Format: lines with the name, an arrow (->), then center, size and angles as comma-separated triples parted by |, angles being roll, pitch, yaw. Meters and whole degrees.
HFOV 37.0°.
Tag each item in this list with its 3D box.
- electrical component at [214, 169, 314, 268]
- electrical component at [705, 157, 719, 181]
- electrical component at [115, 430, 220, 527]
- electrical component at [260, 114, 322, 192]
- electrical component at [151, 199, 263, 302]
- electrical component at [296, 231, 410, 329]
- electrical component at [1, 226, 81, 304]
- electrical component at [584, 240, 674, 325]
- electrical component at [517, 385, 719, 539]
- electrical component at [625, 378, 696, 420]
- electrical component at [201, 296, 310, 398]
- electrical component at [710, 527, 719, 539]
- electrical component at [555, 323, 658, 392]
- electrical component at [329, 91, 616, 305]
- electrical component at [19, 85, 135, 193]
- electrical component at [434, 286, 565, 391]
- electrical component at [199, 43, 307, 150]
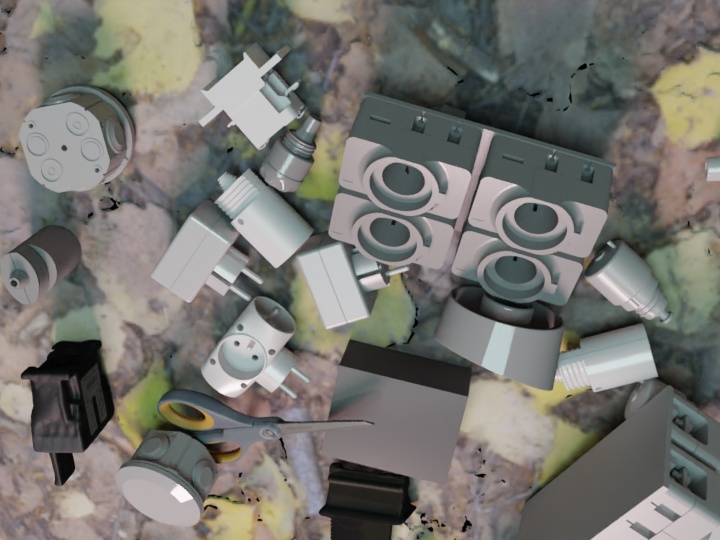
electrical component -> -0.080, -0.045, 0.844 | 0.043, 0.043, 0.081 | -42, 98, 20
electrical component -> 0.282, -0.074, 0.776 | 0.062, 0.043, 0.043 | -1, 110, 11
electrical component -> -0.164, 0.178, 0.921 | 0.080, 0.051, 0.080 | 15, 137, 15
electrical component -> -0.050, -0.092, 0.827 | 0.035, 0.035, 0.061 | 33, 109, -3
electrical component -> -0.114, -0.005, 0.862 | 0.077, 0.047, 0.065 | 35, 111, -5
electrical component -> 0.000, 0.000, 0.846 | 0.077, 0.047, 0.065 | -17, 106, 15
electrical component -> -0.262, -0.003, 0.868 | 0.043, 0.081, 0.043 | 3, 110, 8
electrical component -> 0.208, 0.012, 0.820 | 0.078, 0.040, 0.040 | 42, 111, -7
electrical component -> 0.197, 0.189, 0.827 | 0.060, 0.105, 0.186 | 33, 128, -7
electrical component -> 0.247, 0.115, 0.852 | 0.078, 0.040, 0.040 | 27, 112, -1
electrical component -> -0.078, 0.075, 0.887 | 0.079, 0.044, 0.077 | 38, 111, -5
electrical component -> 0.270, 0.202, 0.876 | 0.066, 0.047, 0.076 | -33, 102, 18
electrical component -> 0.188, 0.073, 0.844 | 0.081, 0.043, 0.043 | -16, 107, 14
electrical component -> 0.078, -0.047, 0.787 | 0.186, 0.060, 0.105 | 17, 138, 3
electrical component -> -0.222, -0.101, 0.842 | 0.080, 0.051, 0.080 | 3, 110, 8
electrical component -> 0.107, 0.053, 0.823 | 0.099, 0.099, 0.064 | 15, 106, 4
electrical component -> -0.078, -0.130, 0.814 | 0.081, 0.042, 0.063 | -36, 102, 20
